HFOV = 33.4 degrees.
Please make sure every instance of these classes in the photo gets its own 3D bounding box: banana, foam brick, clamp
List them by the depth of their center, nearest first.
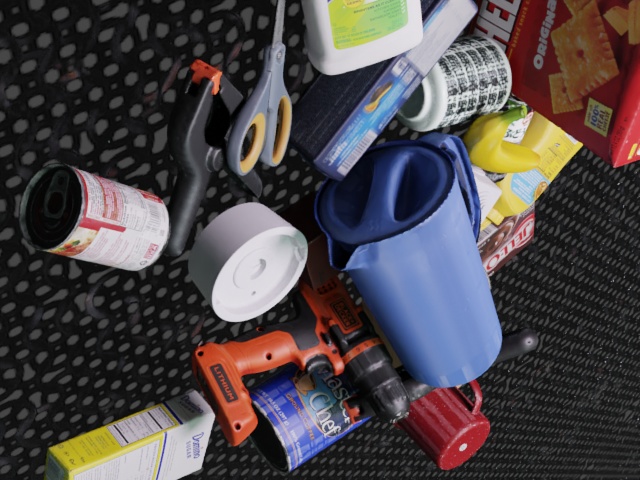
[{"bbox_3d":[-0.100,-0.066,0.891,0.120,0.039,0.171,-50,150,-32],"label":"clamp"},{"bbox_3d":[-0.007,0.001,1.063,0.053,0.051,0.078,-34,146,-16],"label":"foam brick"},{"bbox_3d":[0.180,-0.092,1.067,0.197,0.070,0.037,27,62,-73],"label":"banana"},{"bbox_3d":[0.125,0.139,1.144,0.209,0.036,0.165,-25,-177,-19],"label":"clamp"}]

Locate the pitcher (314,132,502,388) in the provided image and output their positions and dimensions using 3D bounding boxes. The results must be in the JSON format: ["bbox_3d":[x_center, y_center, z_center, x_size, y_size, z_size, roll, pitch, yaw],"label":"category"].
[{"bbox_3d":[0.103,0.024,1.032,0.149,0.145,0.242,-20,131,8],"label":"pitcher"}]

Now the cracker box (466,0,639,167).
[{"bbox_3d":[0.239,-0.194,0.982,0.071,0.214,0.164,-19,137,-34],"label":"cracker box"}]

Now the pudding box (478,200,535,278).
[{"bbox_3d":[0.215,-0.002,1.320,0.113,0.039,0.090,-36,146,-15],"label":"pudding box"}]

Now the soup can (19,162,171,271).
[{"bbox_3d":[-0.175,-0.016,0.839,0.068,0.069,0.102,-54,147,12],"label":"soup can"}]

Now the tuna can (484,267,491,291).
[{"bbox_3d":[0.160,0.036,1.256,0.033,0.086,0.086,-35,145,-14],"label":"tuna can"}]

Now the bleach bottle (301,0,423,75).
[{"bbox_3d":[0.016,-0.249,0.809,0.102,0.068,0.251,-18,137,-2],"label":"bleach bottle"}]

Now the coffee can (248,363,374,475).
[{"bbox_3d":[-0.009,0.185,1.206,0.140,0.103,0.103,-30,143,-24],"label":"coffee can"}]

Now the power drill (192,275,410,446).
[{"bbox_3d":[-0.022,0.134,1.084,0.187,0.184,0.057,-24,155,-20],"label":"power drill"}]

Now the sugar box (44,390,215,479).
[{"bbox_3d":[-0.195,0.224,1.093,0.175,0.048,0.093,-19,138,-41],"label":"sugar box"}]

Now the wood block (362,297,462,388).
[{"bbox_3d":[0.114,0.115,1.283,0.090,0.091,0.206,-33,144,-20],"label":"wood block"}]

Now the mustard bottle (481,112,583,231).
[{"bbox_3d":[0.239,-0.088,1.237,0.192,0.058,0.096,-52,144,7],"label":"mustard bottle"}]

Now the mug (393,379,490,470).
[{"bbox_3d":[0.152,0.208,1.264,0.093,0.082,0.117,3,125,-48],"label":"mug"}]

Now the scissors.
[{"bbox_3d":[-0.048,-0.137,0.868,0.096,0.016,0.202,-49,151,-41],"label":"scissors"}]
